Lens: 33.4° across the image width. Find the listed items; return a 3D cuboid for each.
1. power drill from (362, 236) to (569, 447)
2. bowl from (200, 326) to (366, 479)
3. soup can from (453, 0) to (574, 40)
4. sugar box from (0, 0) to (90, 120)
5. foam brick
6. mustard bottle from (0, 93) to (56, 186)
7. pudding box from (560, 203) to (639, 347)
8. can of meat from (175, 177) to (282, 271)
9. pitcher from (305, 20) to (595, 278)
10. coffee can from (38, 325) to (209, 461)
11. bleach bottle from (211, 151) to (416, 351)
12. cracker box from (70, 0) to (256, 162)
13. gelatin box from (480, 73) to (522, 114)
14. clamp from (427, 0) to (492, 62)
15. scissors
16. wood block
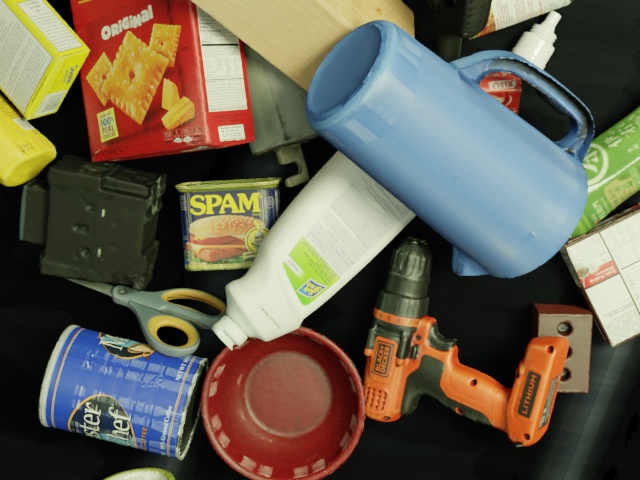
[{"bbox_3d":[0.134,0.103,1.010,0.188,0.057,0.184,16,102,26],"label":"power drill"},{"bbox_3d":[-0.034,0.159,1.057,0.162,0.055,0.162,1,95,5],"label":"bowl"},{"bbox_3d":[0.177,-0.236,0.995,0.102,0.068,0.068,-18,93,6],"label":"soup can"},{"bbox_3d":[-0.305,-0.210,1.023,0.176,0.048,0.093,50,129,10],"label":"sugar box"},{"bbox_3d":[0.232,0.104,1.030,0.053,0.051,0.078,1,95,5],"label":"foam brick"},{"bbox_3d":[-0.345,-0.138,1.036,0.058,0.096,0.191,-43,91,9],"label":"mustard bottle"},{"bbox_3d":[0.294,0.034,1.025,0.090,0.039,0.113,-27,94,6],"label":"pudding box"},{"bbox_3d":[-0.087,-0.016,1.046,0.102,0.057,0.084,-3,97,5],"label":"can of meat"},{"bbox_3d":[0.114,-0.087,0.917,0.242,0.145,0.149,34,61,-29],"label":"pitcher"},{"bbox_3d":[-0.190,0.149,1.046,0.140,0.102,0.103,14,96,3],"label":"coffee can"},{"bbox_3d":[-0.007,0.001,1.002,0.250,0.068,0.102,-43,109,-6],"label":"bleach bottle"},{"bbox_3d":[-0.153,-0.186,0.991,0.164,0.071,0.214,-2,97,39],"label":"cracker box"},{"bbox_3d":[0.148,-0.130,0.996,0.073,0.089,0.030,-2,73,4],"label":"gelatin box"},{"bbox_3d":[0.113,-0.210,0.943,0.036,0.210,0.164,-19,101,-8],"label":"clamp"},{"bbox_3d":[-0.193,0.069,1.053,0.202,0.096,0.016,8,130,2],"label":"scissors"},{"bbox_3d":[-0.013,-0.208,0.936,0.091,0.205,0.090,-22,51,35],"label":"wood block"}]
